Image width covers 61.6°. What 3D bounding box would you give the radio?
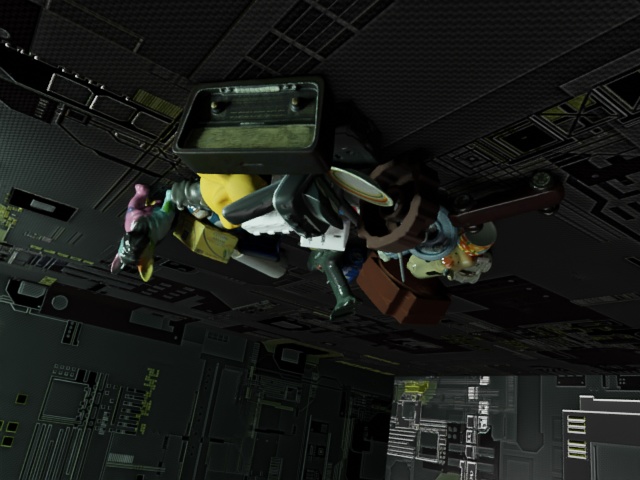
[{"bbox_3d":[-0.092,-0.168,0.798,0.230,0.131,0.073,3,158,17],"label":"radio"}]

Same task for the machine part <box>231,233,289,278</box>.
[{"bbox_3d":[-0.166,0.043,1.477,0.079,0.079,0.243,-7,155,37],"label":"machine part"}]

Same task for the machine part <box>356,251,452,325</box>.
[{"bbox_3d":[0.209,0.114,1.326,0.201,0.202,0.087,9,119,-37],"label":"machine part"}]

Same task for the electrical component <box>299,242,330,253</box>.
[{"bbox_3d":[-0.001,-0.004,1.260,0.078,0.045,0.102,-4,-165,-36],"label":"electrical component"}]

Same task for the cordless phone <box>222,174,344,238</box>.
[{"bbox_3d":[-0.063,-0.047,0.932,0.184,0.089,0.146,-20,148,15],"label":"cordless phone"}]

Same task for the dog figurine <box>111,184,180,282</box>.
[{"bbox_3d":[-0.402,-0.009,1.237,0.108,0.219,0.191,15,158,-8],"label":"dog figurine"}]

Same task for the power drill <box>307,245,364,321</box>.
[{"bbox_3d":[0.034,0.097,1.375,0.086,0.207,0.232,-6,154,-18],"label":"power drill"}]

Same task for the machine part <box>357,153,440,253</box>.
[{"bbox_3d":[0.137,-0.061,0.943,0.056,0.179,0.179,19,158,-30],"label":"machine part"}]

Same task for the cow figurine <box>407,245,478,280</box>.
[{"bbox_3d":[0.278,0.045,1.229,0.127,0.085,0.195,-17,179,-34],"label":"cow figurine"}]

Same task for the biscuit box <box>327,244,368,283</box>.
[{"bbox_3d":[0.072,0.071,1.472,0.059,0.063,0.202,11,160,-9],"label":"biscuit box"}]

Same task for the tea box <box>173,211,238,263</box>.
[{"bbox_3d":[-0.281,-0.009,1.307,0.098,0.068,0.170,24,-178,-36],"label":"tea box"}]

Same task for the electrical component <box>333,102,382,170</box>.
[{"bbox_3d":[0.034,-0.159,0.877,0.115,0.058,0.134,-3,156,35],"label":"electrical component"}]

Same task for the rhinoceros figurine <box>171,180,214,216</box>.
[{"bbox_3d":[-0.225,-0.092,1.158,0.190,0.073,0.112,9,170,-5],"label":"rhinoceros figurine"}]

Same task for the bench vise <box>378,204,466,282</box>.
[{"bbox_3d":[0.183,-0.005,1.076,0.224,0.128,0.240,-15,-176,33],"label":"bench vise"}]

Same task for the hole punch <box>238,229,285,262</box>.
[{"bbox_3d":[-0.144,-0.009,1.343,0.142,0.092,0.116,11,-170,-12],"label":"hole punch"}]

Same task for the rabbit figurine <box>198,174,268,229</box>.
[{"bbox_3d":[-0.152,-0.106,1.003,0.173,0.122,0.162,24,150,57],"label":"rabbit figurine"}]

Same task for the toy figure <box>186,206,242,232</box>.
[{"bbox_3d":[-0.250,-0.065,1.256,0.154,0.058,0.064,23,114,-31],"label":"toy figure"}]

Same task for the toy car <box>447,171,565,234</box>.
[{"bbox_3d":[0.333,-0.068,0.971,0.202,0.053,0.089,-15,144,25],"label":"toy car"}]

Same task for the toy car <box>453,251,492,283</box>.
[{"bbox_3d":[0.373,0.069,1.345,0.074,0.056,0.201,8,159,2],"label":"toy car"}]
